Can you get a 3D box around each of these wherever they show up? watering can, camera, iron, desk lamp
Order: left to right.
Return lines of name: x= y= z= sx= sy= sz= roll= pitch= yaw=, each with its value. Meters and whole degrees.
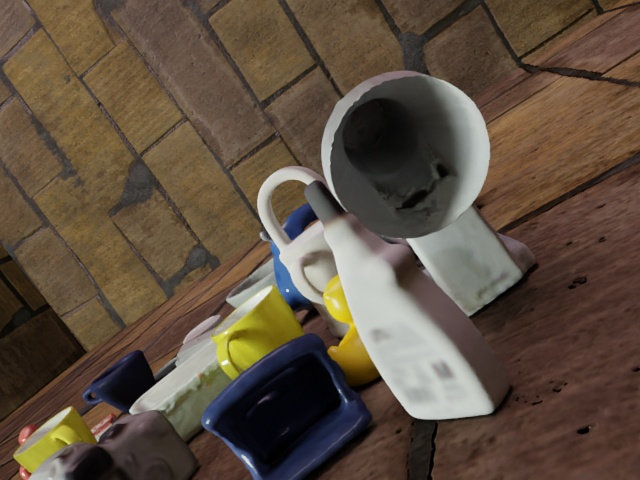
camera: x=-0.214 y=0.232 z=0.535 sx=0.136 sy=0.101 sz=0.143 roll=-30 pitch=9 yaw=35
watering can: x=0.004 y=0.003 z=0.654 sx=0.101 sy=0.194 sz=0.173 roll=-34 pitch=8 yaw=8
iron: x=0.013 y=-0.003 z=0.859 sx=0.118 sy=0.141 sz=0.259 roll=-29 pitch=10 yaw=39
desk lamp: x=0.083 y=-0.038 z=0.493 sx=0.118 sy=0.213 sz=0.203 roll=-34 pitch=8 yaw=3

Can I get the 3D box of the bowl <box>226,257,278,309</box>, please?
bowl: x=-0.072 y=0.079 z=0.973 sx=0.167 sy=0.075 sz=0.167 roll=-34 pitch=8 yaw=6

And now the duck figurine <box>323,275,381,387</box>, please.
duck figurine: x=0.034 y=0.071 z=0.514 sx=0.105 sy=0.086 sz=0.077 roll=-41 pitch=10 yaw=-39

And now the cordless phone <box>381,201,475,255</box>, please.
cordless phone: x=0.109 y=-0.084 z=0.776 sx=0.148 sy=0.185 sz=0.094 roll=-37 pitch=8 yaw=-19

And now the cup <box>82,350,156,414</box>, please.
cup: x=-0.301 y=0.241 z=0.887 sx=0.117 sy=0.095 sz=0.091 roll=-34 pitch=8 yaw=6

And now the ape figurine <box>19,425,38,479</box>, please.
ape figurine: x=-0.449 y=0.340 z=0.923 sx=0.077 sy=0.092 sz=0.076 roll=-33 pitch=8 yaw=12

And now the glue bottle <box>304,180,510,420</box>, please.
glue bottle: x=0.044 y=0.035 z=0.360 sx=0.037 sy=0.173 sz=0.078 roll=-41 pitch=10 yaw=-39

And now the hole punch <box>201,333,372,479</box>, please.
hole punch: x=-0.032 y=0.125 z=0.442 sx=0.109 sy=0.091 sz=0.101 roll=-36 pitch=8 yaw=-10
